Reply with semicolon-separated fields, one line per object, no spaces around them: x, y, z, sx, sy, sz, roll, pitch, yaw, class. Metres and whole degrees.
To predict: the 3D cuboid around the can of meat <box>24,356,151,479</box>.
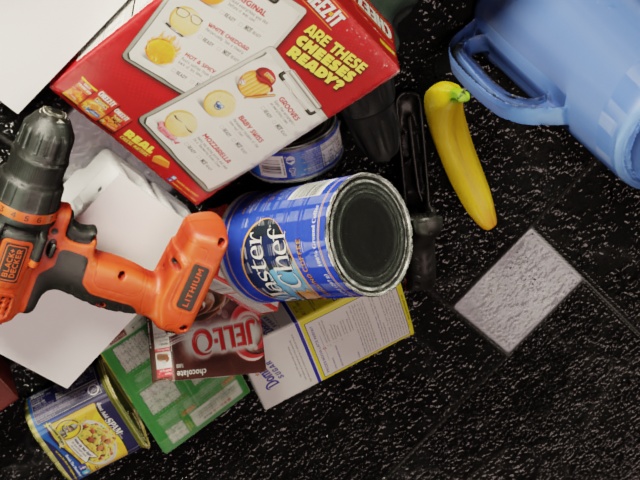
-0.221;0.173;1.012;0.084;0.057;0.102;-27;128;-6;can of meat

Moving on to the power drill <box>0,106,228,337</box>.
-0.172;-0.004;0.842;0.187;0.057;0.185;14;116;-27;power drill

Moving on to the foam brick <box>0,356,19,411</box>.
-0.309;0.116;0.933;0.053;0.051;0.078;-32;129;-6;foam brick

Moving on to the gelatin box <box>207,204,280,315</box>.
-0.070;0.019;0.978;0.030;0.073;0.089;-14;146;42;gelatin box

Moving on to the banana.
0.130;-0.087;1.011;0.037;0.070;0.197;-23;140;3;banana

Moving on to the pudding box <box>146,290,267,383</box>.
-0.104;0.082;0.977;0.113;0.039;0.090;0;79;-43;pudding box

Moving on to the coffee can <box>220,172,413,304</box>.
-0.006;0.001;0.915;0.102;0.141;0.103;6;81;-43;coffee can

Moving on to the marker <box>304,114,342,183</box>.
0.003;-0.083;0.981;0.020;0.020;0.121;2;119;-28;marker

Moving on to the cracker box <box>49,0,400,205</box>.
-0.073;-0.142;0.822;0.214;0.072;0.164;-32;128;25;cracker box

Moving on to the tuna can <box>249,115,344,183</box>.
-0.024;-0.086;0.923;0.086;0.086;0.034;-21;125;-13;tuna can

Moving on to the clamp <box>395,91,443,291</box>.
0.093;-0.026;1.015;0.036;0.164;0.210;-5;148;2;clamp

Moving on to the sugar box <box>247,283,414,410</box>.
0.003;0.092;1.079;0.176;0.048;0.093;-24;128;-6;sugar box

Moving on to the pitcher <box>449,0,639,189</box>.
0.229;-0.146;0.909;0.144;0.243;0.149;18;118;-33;pitcher
